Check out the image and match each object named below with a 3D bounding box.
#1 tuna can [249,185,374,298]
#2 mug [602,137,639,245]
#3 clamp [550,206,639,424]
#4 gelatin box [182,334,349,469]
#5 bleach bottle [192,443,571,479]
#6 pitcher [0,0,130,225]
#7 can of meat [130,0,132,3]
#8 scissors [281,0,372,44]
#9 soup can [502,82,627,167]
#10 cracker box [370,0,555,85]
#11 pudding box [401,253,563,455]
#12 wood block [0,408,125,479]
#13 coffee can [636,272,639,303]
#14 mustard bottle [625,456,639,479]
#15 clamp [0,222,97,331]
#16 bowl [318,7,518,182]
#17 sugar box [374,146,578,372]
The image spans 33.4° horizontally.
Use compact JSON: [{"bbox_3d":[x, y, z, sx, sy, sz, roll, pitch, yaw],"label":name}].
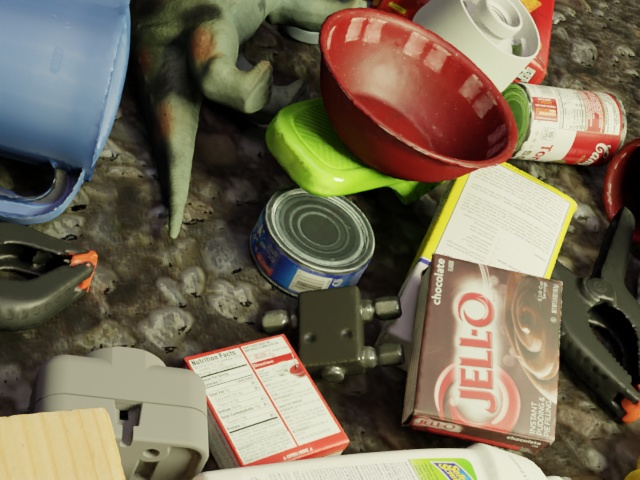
[{"bbox_3d":[-0.005,0.001,0.761,0.086,0.034,0.086,14,45,-15],"label":"tuna can"},{"bbox_3d":[0.309,-0.031,0.914,0.081,0.093,0.117,0,64,-33],"label":"mug"},{"bbox_3d":[0.195,0.042,0.819,0.164,0.036,0.210,8,46,-17],"label":"clamp"},{"bbox_3d":[-0.037,0.104,0.648,0.073,0.030,0.089,-12,54,-34],"label":"gelatin box"},{"bbox_3d":[0.050,0.169,0.605,0.250,0.068,0.102,0,48,-29],"label":"bleach bottle"},{"bbox_3d":[-0.251,-0.118,0.698,0.242,0.145,0.149,12,32,-10],"label":"pitcher"},{"bbox_3d":[-0.194,-0.194,0.841,0.084,0.058,0.102,22,43,-9],"label":"can of meat"},{"bbox_3d":[0.039,-0.204,0.996,0.201,0.016,0.096,10,45,-18],"label":"scissors"},{"bbox_3d":[0.208,-0.102,0.943,0.102,0.069,0.068,3,48,-24],"label":"soup can"},{"bbox_3d":[0.141,-0.236,1.021,0.164,0.072,0.213,28,44,-10],"label":"cracker box"},{"bbox_3d":[0.104,0.072,0.681,0.090,0.039,0.113,13,61,-7],"label":"pudding box"},{"bbox_3d":[-0.124,0.189,0.477,0.090,0.091,0.206,-2,49,-28],"label":"wood block"},{"bbox_3d":[0.338,0.045,0.838,0.140,0.103,0.102,16,44,-12],"label":"coffee can"},{"bbox_3d":[0.273,0.165,0.722,0.191,0.058,0.096,-3,56,-29],"label":"mustard bottle"},{"bbox_3d":[-0.214,0.029,0.626,0.171,0.039,0.120,3,49,-24],"label":"clamp"},{"bbox_3d":[0.059,-0.093,0.761,0.162,0.055,0.162,21,39,-19],"label":"bowl"},{"bbox_3d":[0.113,0.025,0.760,0.093,0.048,0.176,28,60,1],"label":"sugar box"}]
